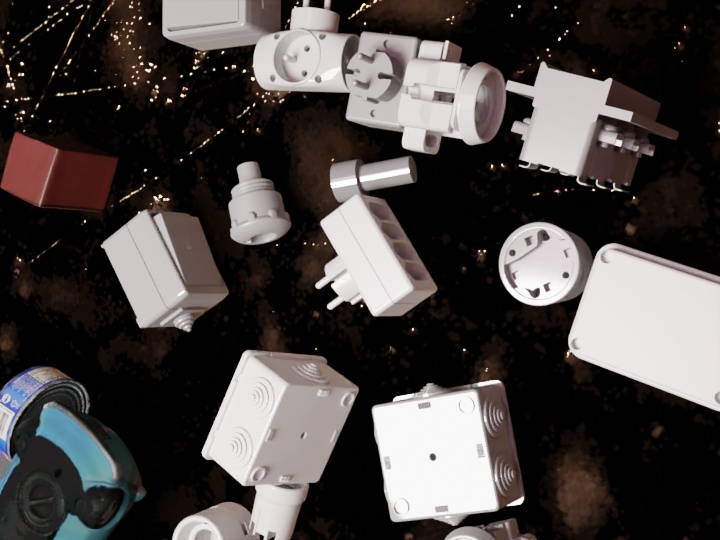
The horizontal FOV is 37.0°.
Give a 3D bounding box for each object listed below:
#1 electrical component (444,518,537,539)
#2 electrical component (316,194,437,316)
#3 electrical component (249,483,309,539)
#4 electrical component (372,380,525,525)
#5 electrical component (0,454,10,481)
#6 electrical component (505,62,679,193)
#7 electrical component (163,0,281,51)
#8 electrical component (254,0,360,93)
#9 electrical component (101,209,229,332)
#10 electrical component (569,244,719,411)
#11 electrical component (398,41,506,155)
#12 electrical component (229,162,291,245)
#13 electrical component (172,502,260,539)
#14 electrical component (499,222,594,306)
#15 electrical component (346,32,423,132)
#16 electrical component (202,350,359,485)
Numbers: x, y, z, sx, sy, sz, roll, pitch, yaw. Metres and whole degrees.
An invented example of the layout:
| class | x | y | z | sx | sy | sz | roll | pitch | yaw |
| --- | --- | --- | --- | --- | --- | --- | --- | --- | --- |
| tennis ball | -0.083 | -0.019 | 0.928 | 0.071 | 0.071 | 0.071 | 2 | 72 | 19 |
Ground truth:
| class | x | y | z | sx | sy | sz | roll | pitch | yaw |
| --- | --- | --- | --- | --- | --- | --- | --- | --- | --- |
| electrical component | 0.083 | 0.199 | 0.743 | 0.066 | 0.055 | 0.048 | -19 | 80 | 26 |
| electrical component | 0.000 | 0.000 | 0.797 | 0.076 | 0.047 | 0.083 | -36 | 73 | 21 |
| electrical component | -0.064 | 0.181 | 0.830 | 0.040 | 0.040 | 0.046 | 21 | 105 | 26 |
| electrical component | 0.061 | 0.129 | 0.761 | 0.100 | 0.048 | 0.099 | -13 | 83 | 27 |
| electrical component | -0.347 | 0.166 | 0.967 | 0.109 | 0.056 | 0.108 | -8 | 85 | 27 |
| electrical component | 0.146 | -0.087 | 0.682 | 0.079 | 0.121 | 0.063 | 20 | 101 | 27 |
| electrical component | -0.117 | -0.213 | 0.856 | 0.096 | 0.061 | 0.061 | 0 | 88 | 27 |
| electrical component | -0.036 | -0.176 | 0.822 | 0.077 | 0.044 | 0.079 | 7 | 91 | 27 |
| electrical component | -0.151 | 0.003 | 0.867 | 0.061 | 0.062 | 0.096 | -35 | 74 | 22 |
| electrical component | 0.199 | 0.035 | 0.687 | 0.113 | 0.057 | 0.078 | 21 | 98 | 26 |
| electrical component | 0.067 | -0.120 | 0.760 | 0.057 | 0.058 | 0.078 | 13 | 94 | 30 |
| electrical component | -0.082 | -0.054 | 0.844 | 0.048 | 0.048 | 0.062 | -21 | 72 | 25 |
| electrical component | -0.115 | 0.215 | 0.851 | 0.055 | 0.047 | 0.055 | -1 | 88 | 27 |
| electrical component | 0.128 | -0.003 | 0.730 | 0.055 | 0.047 | 0.055 | -1 | 88 | 27 |
| electrical component | 0.015 | -0.138 | 0.776 | 0.047 | 0.077 | 0.065 | 13 | 94 | 27 |
| electrical component | -0.056 | 0.111 | 0.796 | 0.048 | 0.100 | 0.099 | 32 | 103 | 38 |
